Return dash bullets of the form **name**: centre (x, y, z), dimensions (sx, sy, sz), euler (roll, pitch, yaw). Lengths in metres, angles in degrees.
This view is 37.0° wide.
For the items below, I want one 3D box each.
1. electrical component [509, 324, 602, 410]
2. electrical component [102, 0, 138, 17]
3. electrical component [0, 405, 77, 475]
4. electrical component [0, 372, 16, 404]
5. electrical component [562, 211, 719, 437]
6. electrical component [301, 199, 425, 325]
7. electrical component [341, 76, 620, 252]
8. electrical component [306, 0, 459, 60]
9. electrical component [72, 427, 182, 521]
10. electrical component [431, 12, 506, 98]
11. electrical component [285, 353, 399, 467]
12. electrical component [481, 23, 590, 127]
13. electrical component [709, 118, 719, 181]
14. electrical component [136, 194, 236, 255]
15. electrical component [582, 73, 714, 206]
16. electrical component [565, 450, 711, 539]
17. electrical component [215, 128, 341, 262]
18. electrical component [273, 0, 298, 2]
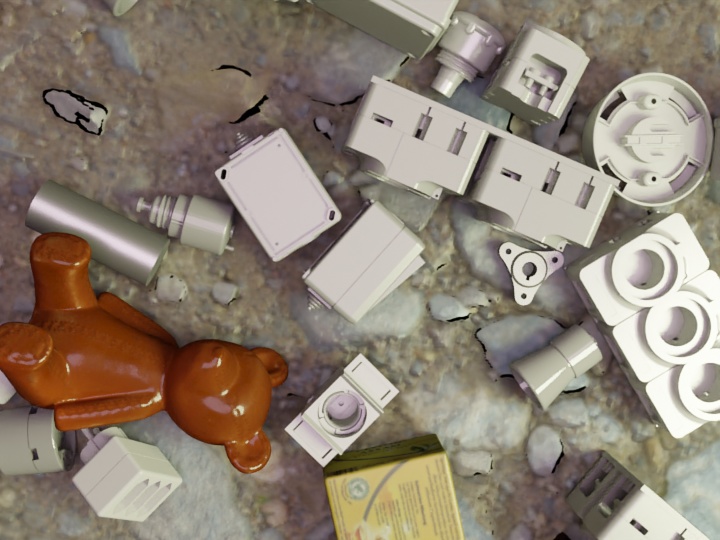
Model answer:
- **electrical component**: centre (0.155, 0.073, 0.838), dimensions (0.065, 0.044, 0.044), euler (-36, 95, -5)
- **electrical component**: centre (-0.189, -0.224, 0.801), dimensions (0.055, 0.045, 0.045), euler (40, 91, -4)
- **electrical component**: centre (-0.248, 0.128, 0.818), dimensions (0.047, 0.055, 0.055), euler (-8, 94, 2)
- **electrical component**: centre (-0.285, 0.088, 0.820), dimensions (0.040, 0.040, 0.078), euler (43, 91, -4)
- **electrical component**: centre (0.237, 0.041, 0.828), dimensions (0.089, 0.061, 0.150), euler (-31, 95, 0)
- **electrical component**: centre (0.000, 0.000, 0.816), dimensions (0.061, 0.061, 0.096), euler (42, 91, -4)
- **electrical component**: centre (0.081, -0.073, 0.792), dimensions (0.186, 0.105, 0.060), euler (22, 93, -4)
- **electrical component**: centre (0.017, -0.208, 0.780), dimensions (0.109, 0.109, 0.056), euler (27, 90, -4)
- **electrical component**: centre (-0.187, 0.146, 0.820), dimensions (0.047, 0.066, 0.077), euler (-46, 65, 1)
- **electrical component**: centre (0.078, -0.161, 0.818), dimensions (0.048, 0.048, 0.062), euler (32, 99, -4)
- **electrical component**: centre (-0.014, 0.104, 0.821), dimensions (0.081, 0.064, 0.042), euler (-44, 93, 0)
- **electrical component**: centre (0.130, -0.145, 0.798), dimensions (0.050, 0.089, 0.055), euler (27, 92, -4)
- **electrical component**: centre (0.327, -0.090, 0.799), dimensions (0.113, 0.078, 0.057), euler (2, 97, -28)
- **electrical component**: centre (-0.130, -0.039, 0.818), dimensions (0.078, 0.040, 0.040), euler (16, 93, -3)
- **electrical component**: centre (0.218, -0.098, 0.817), dimensions (0.099, 0.064, 0.099), euler (0, 94, -2)
- **electrical component**: centre (0.250, 0.230, 0.820), dimensions (0.186, 0.105, 0.060), euler (40, 91, -4)
- **electrical component**: centre (-0.064, -0.062, 0.809), dimensions (0.062, 0.061, 0.096), euler (-34, 95, 0)
- **electrical component**: centre (-0.088, -0.258, 0.743), dimensions (0.060, 0.186, 0.105), euler (26, 93, -47)
